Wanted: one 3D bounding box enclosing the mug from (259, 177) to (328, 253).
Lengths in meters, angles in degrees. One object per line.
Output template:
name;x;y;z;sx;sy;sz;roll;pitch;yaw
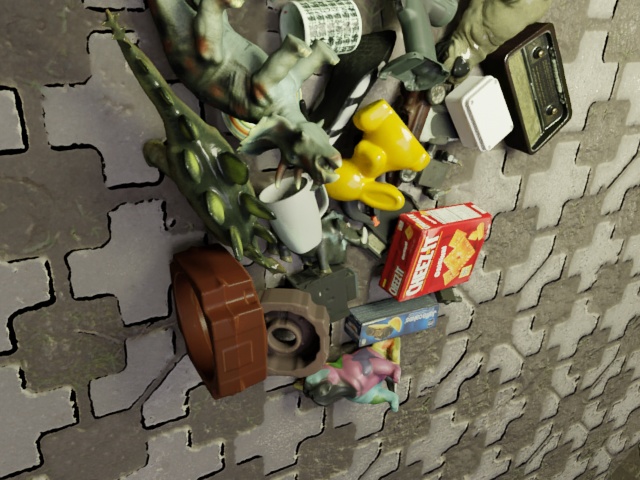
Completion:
mug;-0.032;-0.041;0.843;0.109;0.081;0.107;-37;124;-31

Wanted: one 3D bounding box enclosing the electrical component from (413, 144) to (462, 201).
electrical component;0.223;-0.128;1.028;0.078;0.045;0.102;13;106;-37

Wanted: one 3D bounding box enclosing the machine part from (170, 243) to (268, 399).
machine part;-0.156;0.121;0.827;0.087;0.202;0.200;-16;121;-28

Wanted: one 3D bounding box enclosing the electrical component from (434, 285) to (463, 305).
electrical component;0.267;0.110;1.164;0.094;0.063;0.021;9;145;-33

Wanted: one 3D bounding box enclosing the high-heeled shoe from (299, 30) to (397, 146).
high-heeled shoe;0.045;-0.220;0.866;0.249;0.086;0.145;-41;149;-18

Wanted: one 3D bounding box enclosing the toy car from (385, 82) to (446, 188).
toy car;0.149;-0.190;0.925;0.053;0.089;0.202;7;111;-34

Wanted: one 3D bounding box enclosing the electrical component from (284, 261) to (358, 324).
electrical component;0.006;0.098;1.006;0.134;0.058;0.114;-21;125;-20

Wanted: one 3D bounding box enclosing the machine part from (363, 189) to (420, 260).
machine part;0.132;-0.030;1.030;0.084;0.039;0.139;36;95;-30

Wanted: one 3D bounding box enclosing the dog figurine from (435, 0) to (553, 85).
dog figurine;0.284;-0.340;0.884;0.121;0.172;0.190;22;94;-26

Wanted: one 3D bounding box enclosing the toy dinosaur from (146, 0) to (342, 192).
toy dinosaur;-0.121;-0.230;0.710;0.405;0.131;0.192;37;116;-7

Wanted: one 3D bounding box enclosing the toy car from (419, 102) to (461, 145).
toy car;0.257;-0.219;0.997;0.202;0.056;0.073;-10;111;-28

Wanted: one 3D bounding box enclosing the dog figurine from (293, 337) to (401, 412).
dog figurine;0.056;0.265;1.099;0.219;0.192;0.108;5;119;4

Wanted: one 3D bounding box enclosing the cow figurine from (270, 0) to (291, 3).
cow figurine;-0.066;-0.399;0.694;0.194;0.086;0.127;24;94;-39

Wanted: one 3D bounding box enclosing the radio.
radio;0.402;-0.292;1.034;0.131;0.073;0.229;-39;128;-8

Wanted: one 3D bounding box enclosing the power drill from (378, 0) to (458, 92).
power drill;0.120;-0.337;0.799;0.232;0.086;0.207;9;67;-41

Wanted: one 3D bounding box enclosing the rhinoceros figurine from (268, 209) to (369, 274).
rhinoceros figurine;-0.002;-0.003;0.944;0.190;0.073;0.112;9;95;-30

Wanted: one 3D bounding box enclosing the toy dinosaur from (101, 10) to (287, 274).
toy dinosaur;-0.152;-0.093;0.726;0.105;0.199;0.470;-42;129;-10

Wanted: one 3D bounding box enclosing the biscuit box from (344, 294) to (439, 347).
biscuit box;0.153;0.162;1.122;0.203;0.063;0.059;-9;119;-27

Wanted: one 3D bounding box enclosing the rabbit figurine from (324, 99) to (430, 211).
rabbit figurine;0.079;-0.121;0.871;0.173;0.122;0.162;-35;102;9

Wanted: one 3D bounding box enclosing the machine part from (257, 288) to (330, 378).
machine part;-0.064;0.165;0.953;0.179;0.056;0.179;2;118;4
